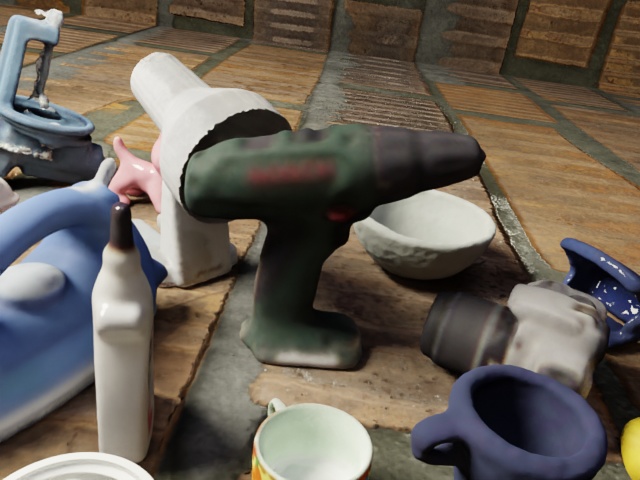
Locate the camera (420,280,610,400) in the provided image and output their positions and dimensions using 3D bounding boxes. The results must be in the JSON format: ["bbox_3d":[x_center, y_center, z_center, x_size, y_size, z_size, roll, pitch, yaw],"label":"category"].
[{"bbox_3d":[0.166,0.078,0.492,0.136,0.101,0.143,19,28,22],"label":"camera"}]

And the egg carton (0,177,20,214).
[{"bbox_3d":[-0.390,-0.026,0.576,0.107,0.069,0.150,13,27,10],"label":"egg carton"}]

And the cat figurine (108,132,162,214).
[{"bbox_3d":[-0.200,-0.098,0.721,0.127,0.118,0.067,9,26,3],"label":"cat figurine"}]

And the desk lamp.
[{"bbox_3d":[-0.128,-0.063,0.562,0.118,0.213,0.202,-16,35,-40],"label":"desk lamp"}]

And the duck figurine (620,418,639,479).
[{"bbox_3d":[0.272,0.138,0.418,0.077,0.086,0.105,24,31,30],"label":"duck figurine"}]

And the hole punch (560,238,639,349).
[{"bbox_3d":[0.307,0.048,0.604,0.101,0.091,0.108,-5,29,-24],"label":"hole punch"}]

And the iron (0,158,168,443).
[{"bbox_3d":[-0.216,0.037,0.417,0.118,0.141,0.258,13,27,11],"label":"iron"}]

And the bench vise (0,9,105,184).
[{"bbox_3d":[-0.371,-0.165,0.691,0.121,0.220,0.208,29,33,36],"label":"bench vise"}]

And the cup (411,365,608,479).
[{"bbox_3d":[0.105,0.141,0.353,0.118,0.095,0.091,-1,27,-17],"label":"cup"}]

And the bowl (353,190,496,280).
[{"bbox_3d":[0.113,-0.001,0.665,0.167,0.075,0.167,7,26,-3],"label":"bowl"}]

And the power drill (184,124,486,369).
[{"bbox_3d":[0.004,0.002,0.477,0.229,0.208,0.075,5,26,-6],"label":"power drill"}]

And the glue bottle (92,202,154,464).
[{"bbox_3d":[-0.126,0.057,0.368,0.037,0.173,0.078,0,27,-16],"label":"glue bottle"}]
